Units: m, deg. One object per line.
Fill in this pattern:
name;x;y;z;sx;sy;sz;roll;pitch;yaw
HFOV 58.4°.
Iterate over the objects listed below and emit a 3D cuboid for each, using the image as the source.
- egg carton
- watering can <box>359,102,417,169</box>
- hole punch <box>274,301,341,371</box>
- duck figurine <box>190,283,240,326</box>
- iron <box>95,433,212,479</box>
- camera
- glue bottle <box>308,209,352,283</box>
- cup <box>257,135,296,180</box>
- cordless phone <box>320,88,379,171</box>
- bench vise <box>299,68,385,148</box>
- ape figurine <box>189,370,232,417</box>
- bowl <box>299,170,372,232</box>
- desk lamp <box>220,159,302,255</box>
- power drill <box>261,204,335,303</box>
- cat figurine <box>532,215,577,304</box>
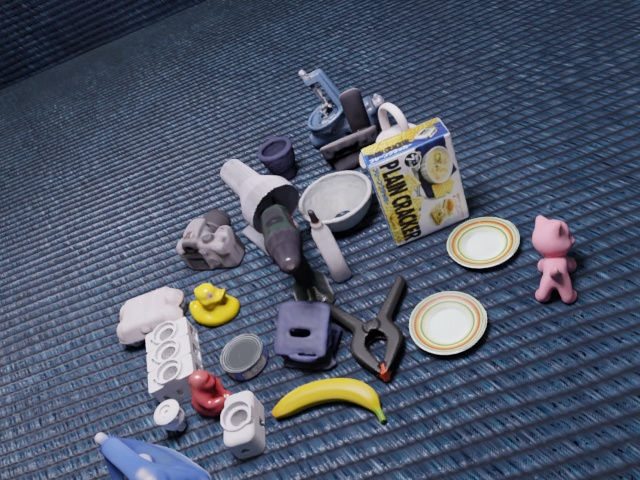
egg carton;-0.354;0.164;1.207;0.150;0.070;0.107;-20;41;7
watering can;0.167;-0.203;1.231;0.100;0.194;0.173;18;57;39
hole punch;-0.024;0.169;1.015;0.108;0.091;0.101;-3;46;25
duck figurine;-0.226;0.124;1.170;0.104;0.086;0.077;-8;44;20
iron;-0.290;0.363;0.908;0.257;0.142;0.119;15;55;38
camera;-0.245;-0.012;1.313;0.142;0.101;0.137;-3;45;24
glue bottle;0.010;0.004;1.109;0.037;0.173;0.078;-29;41;-3
cup;-0.102;-0.205;1.447;0.091;0.095;0.117;-23;41;3
cordless phone;0.058;-0.266;1.360;0.147;0.185;0.094;-24;40;2
bench vise;0.046;-0.346;1.425;0.207;0.220;0.121;-23;41;3
ape figurine;-0.197;0.263;1.004;0.076;0.092;0.077;-20;41;7
bowl;0.042;-0.072;1.249;0.167;0.075;0.167;-14;42;13
desk lamp;-0.124;-0.067;1.222;0.118;0.214;0.202;-40;42;-16
power drill;-0.045;0.042;1.070;0.075;0.209;0.229;-27;40;-1
cat figurine;0.384;0.022;0.941;0.067;0.118;0.128;-4;45;24
